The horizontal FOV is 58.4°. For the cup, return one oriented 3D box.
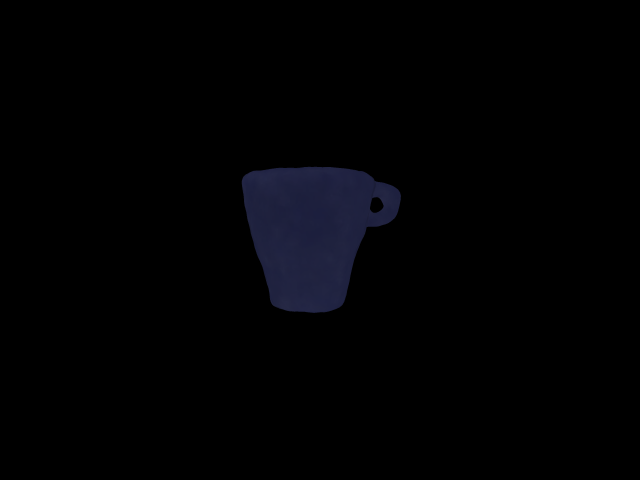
[{"bbox_3d":[0.004,0.001,0.400,0.118,0.095,0.091,0,0,-25],"label":"cup"}]
